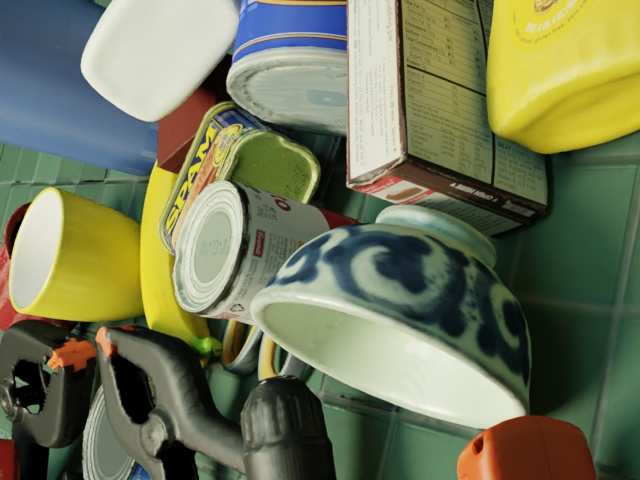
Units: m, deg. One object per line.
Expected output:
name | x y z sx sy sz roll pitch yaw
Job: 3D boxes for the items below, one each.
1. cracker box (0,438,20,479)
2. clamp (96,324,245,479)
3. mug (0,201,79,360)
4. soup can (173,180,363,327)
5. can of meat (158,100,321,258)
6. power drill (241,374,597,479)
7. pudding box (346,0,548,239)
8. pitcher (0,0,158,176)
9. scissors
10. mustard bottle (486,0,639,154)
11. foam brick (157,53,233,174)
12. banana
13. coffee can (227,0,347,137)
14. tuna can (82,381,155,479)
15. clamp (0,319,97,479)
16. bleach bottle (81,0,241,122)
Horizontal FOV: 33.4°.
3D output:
cracker box | -0.262 0.261 0.770 0.214 0.072 0.164 120 148 -49
clamp | -0.085 0.122 0.619 0.172 0.039 0.120 44 112 37
mug | -0.209 0.038 0.822 0.082 0.093 0.117 -47 46 42
soup can | -0.013 0.015 0.528 0.069 0.102 0.068 -29 53 47
can of meat | -0.047 -0.021 0.608 0.102 0.057 0.084 -65 21 8
power drill | 0.031 0.128 0.434 0.188 0.057 0.184 -34 62 51
pudding box | 0.056 -0.066 0.471 0.039 0.089 0.113 -28 54 47
pitcher | -0.212 -0.138 0.758 0.149 0.242 0.145 -59 36 21
scissors | -0.004 0.001 0.596 0.202 0.016 0.096 -62 32 19
mustard bottle | 0.112 -0.139 0.449 0.096 0.058 0.191 -26 55 49
foam brick | -0.065 -0.077 0.688 0.078 0.052 0.051 -30 52 46
banana | -0.092 0.014 0.705 0.070 0.037 0.198 -43 43 30
coffee can | 0.012 -0.136 0.554 0.103 0.102 0.140 -12 67 54
tuna can | -0.123 0.130 0.702 0.086 0.033 0.086 -29 54 48
clamp | -0.219 0.107 0.782 0.164 0.036 0.210 59 139 14
bleach bottle | -0.091 -0.169 0.708 0.103 0.068 0.251 -46 19 21
